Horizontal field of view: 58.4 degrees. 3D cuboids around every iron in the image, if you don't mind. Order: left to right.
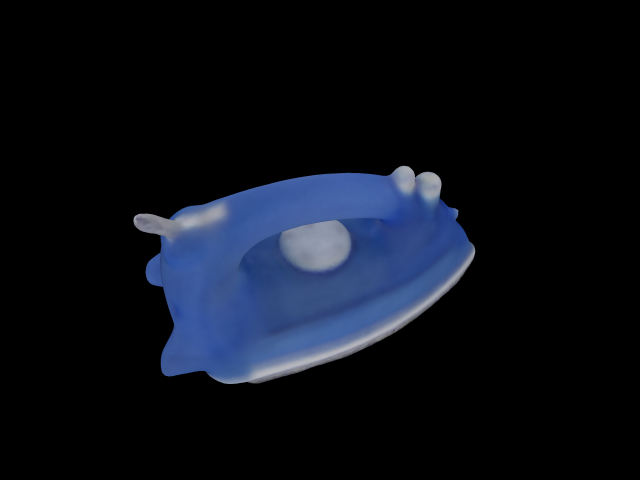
[{"bbox_3d":[0.004,0.001,0.400,0.258,0.141,0.118,-15,54,-11],"label":"iron"}]
